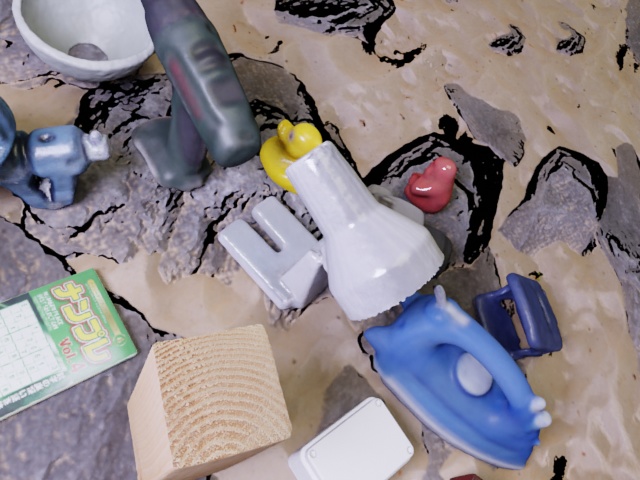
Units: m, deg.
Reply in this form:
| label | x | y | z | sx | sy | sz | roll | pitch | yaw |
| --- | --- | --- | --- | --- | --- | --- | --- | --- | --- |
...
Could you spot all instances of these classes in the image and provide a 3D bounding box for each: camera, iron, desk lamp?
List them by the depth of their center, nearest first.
| label | x | y | z | sx | sy | sz | roll | pitch | yaw |
| --- | --- | --- | --- | --- | --- | --- | --- | --- | --- |
| desk lamp | 0.006 | 0.002 | 0.625 | 0.203 | 0.213 | 0.118 | 46 | 55 | 5 |
| iron | 0.182 | 0.160 | 0.663 | 0.258 | 0.141 | 0.119 | 45 | 55 | 4 |
| camera | 0.100 | 0.010 | 0.732 | 0.137 | 0.100 | 0.143 | 22 | 57 | -12 |

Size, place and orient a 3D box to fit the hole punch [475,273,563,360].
| label | x | y | z | sx | sy | sz | roll | pitch | yaw |
| --- | --- | --- | --- | --- | --- | --- | --- | --- | --- |
| hole punch | 0.278 | 0.100 | 0.769 | 0.101 | 0.091 | 0.108 | -1 | 64 | -24 |

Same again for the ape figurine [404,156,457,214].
| label | x | y | z | sx | sy | sz | roll | pitch | yaw |
| --- | --- | --- | --- | --- | --- | --- | --- | --- | --- |
| ape figurine | 0.164 | -0.085 | 0.817 | 0.078 | 0.092 | 0.076 | -18 | 72 | -30 |

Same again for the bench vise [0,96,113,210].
| label | x | y | z | sx | sy | sz | roll | pitch | yaw |
| --- | --- | --- | --- | --- | --- | --- | --- | --- | --- |
| bench vise | -0.313 | -0.116 | 0.543 | 0.208 | 0.219 | 0.121 | -20 | 73 | -31 |

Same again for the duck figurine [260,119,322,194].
| label | x | y | z | sx | sy | sz | roll | pitch | yaw |
| --- | --- | --- | --- | --- | --- | --- | --- | --- | --- |
| duck figurine | -0.023 | -0.113 | 0.753 | 0.104 | 0.086 | 0.078 | 42 | 55 | 2 |

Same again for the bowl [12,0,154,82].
| label | x | y | z | sx | sy | sz | roll | pitch | yaw |
| --- | --- | --- | --- | --- | --- | --- | --- | --- | --- |
| bowl | -0.290 | -0.257 | 0.718 | 0.168 | 0.074 | 0.167 | 11 | 60 | -19 |

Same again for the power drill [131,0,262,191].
| label | x | y | z | sx | sy | sz | roll | pitch | yaw |
| --- | --- | --- | --- | --- | --- | --- | --- | --- | --- |
| power drill | -0.154 | -0.160 | 0.644 | 0.076 | 0.208 | 0.229 | -27 | 77 | -33 |
